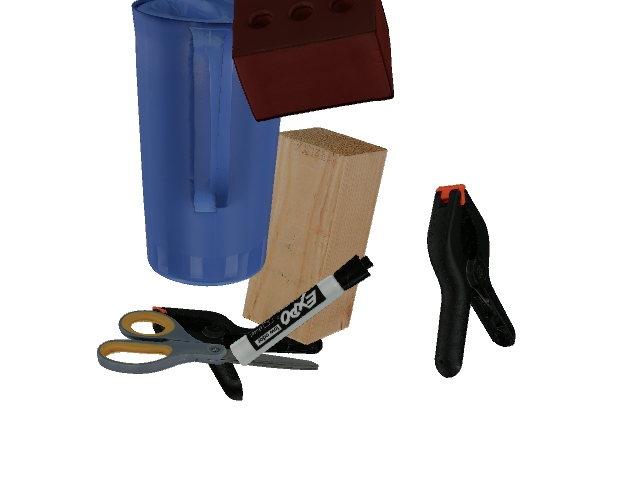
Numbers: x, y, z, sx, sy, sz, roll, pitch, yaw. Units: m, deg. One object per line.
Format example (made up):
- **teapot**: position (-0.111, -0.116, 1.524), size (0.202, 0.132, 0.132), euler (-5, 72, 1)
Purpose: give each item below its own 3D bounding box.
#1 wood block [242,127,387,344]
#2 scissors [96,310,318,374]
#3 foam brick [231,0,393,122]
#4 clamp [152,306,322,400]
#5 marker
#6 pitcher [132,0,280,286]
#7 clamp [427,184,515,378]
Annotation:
- **wood block**: position (-0.007, -0.008, 1.138), size (0.090, 0.206, 0.090), euler (21, 20, 27)
- **scissors**: position (-0.108, 0.096, 1.008), size (0.201, 0.016, 0.096), euler (-1, 32, -10)
- **foam brick**: position (-0.004, -0.104, 0.565), size (0.078, 0.053, 0.051), euler (-9, -35, 11)
- **clamp**: position (-0.125, 0.124, 1.261), size (0.210, 0.036, 0.164), euler (15, 23, 25)
- **marker**: position (-0.013, 0.050, 0.781), size (0.121, 0.020, 0.020), euler (-36, -2, 3)
- **pitcher**: position (-0.096, -0.084, 0.919), size (0.145, 0.243, 0.148), euler (20, 27, 36)
- **clamp**: position (0.127, 0.038, 0.970), size (0.039, 0.171, 0.120), euler (-11, 12, 34)
